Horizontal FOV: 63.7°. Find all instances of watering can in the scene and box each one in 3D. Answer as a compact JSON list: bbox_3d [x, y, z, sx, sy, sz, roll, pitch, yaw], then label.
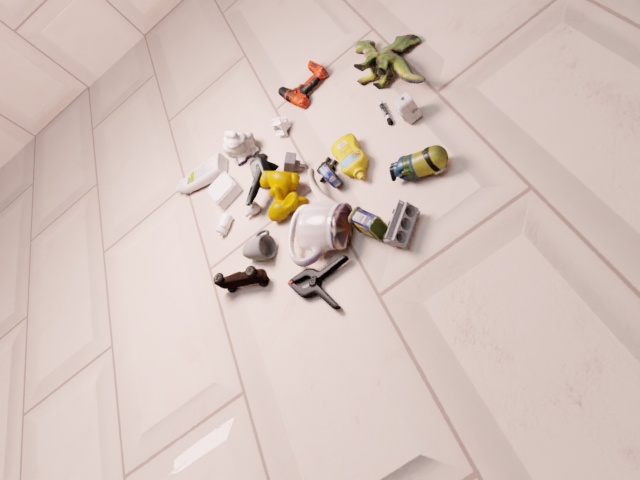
[{"bbox_3d":[0.005,-0.082,1.622,0.224,0.353,0.102,-2,-24,33],"label":"watering can"}]

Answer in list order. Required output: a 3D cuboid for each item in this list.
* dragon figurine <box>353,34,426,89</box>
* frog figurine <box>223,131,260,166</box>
[{"bbox_3d":[0.259,-0.648,1.810,0.414,0.245,0.120,25,-19,41],"label":"dragon figurine"},{"bbox_3d":[-0.326,-0.383,2.009,0.136,0.125,0.157,-16,-36,27],"label":"frog figurine"}]
